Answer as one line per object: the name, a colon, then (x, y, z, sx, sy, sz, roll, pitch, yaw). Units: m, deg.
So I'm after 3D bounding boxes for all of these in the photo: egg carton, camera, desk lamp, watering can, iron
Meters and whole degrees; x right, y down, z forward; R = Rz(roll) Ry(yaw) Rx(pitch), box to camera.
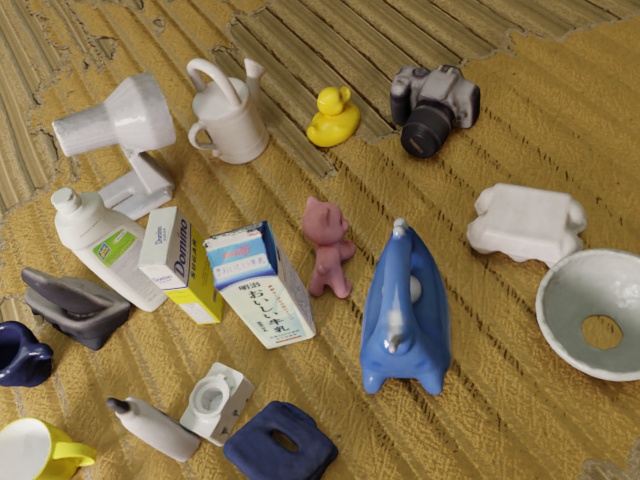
egg carton: (0.282, -0.019, 0.783, 0.150, 0.069, 0.107, 12, 62, 21)
camera: (0.168, -0.209, 0.916, 0.142, 0.101, 0.137, 21, 66, 26)
desk lamp: (-0.316, -0.146, 0.936, 0.203, 0.214, 0.117, -34, 56, -7)
watering can: (-0.158, -0.232, 0.960, 0.100, 0.194, 0.173, 9, 61, 20)
iron: (0.105, 0.060, 0.736, 0.118, 0.142, 0.258, -3, 57, 13)

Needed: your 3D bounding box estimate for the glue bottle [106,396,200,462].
glue bottle: (-0.211, 0.221, 0.697, 0.078, 0.173, 0.037, 27, 68, 28)

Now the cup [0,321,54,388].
cup: (-0.424, 0.175, 0.831, 0.117, 0.095, 0.091, -6, 57, 11)

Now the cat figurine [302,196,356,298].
cat figurine: (0.007, 0.003, 0.812, 0.067, 0.118, 0.128, -3, 57, 13)

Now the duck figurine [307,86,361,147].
duck figurine: (0.017, -0.216, 0.970, 0.105, 0.086, 0.077, -41, 57, -12)

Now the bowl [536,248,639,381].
bowl: (0.344, 0.098, 0.688, 0.167, 0.075, 0.167, -7, 57, 11)

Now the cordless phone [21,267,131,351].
cordless phone: (-0.378, 0.073, 0.829, 0.147, 0.185, 0.094, 16, 64, 24)

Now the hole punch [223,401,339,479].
hole punch: (-0.046, 0.250, 0.685, 0.108, 0.091, 0.101, 28, 69, 28)
